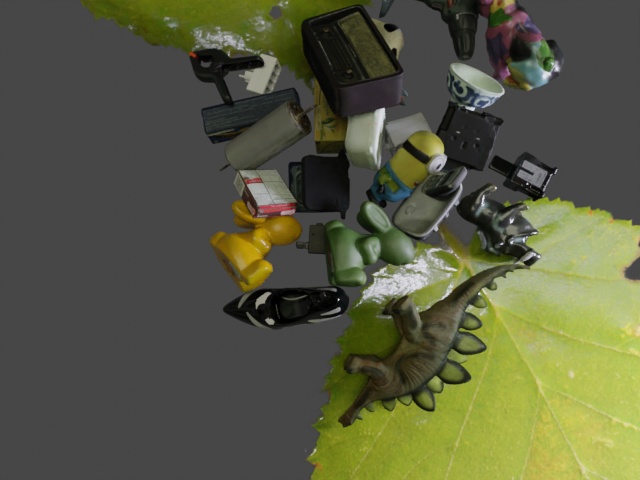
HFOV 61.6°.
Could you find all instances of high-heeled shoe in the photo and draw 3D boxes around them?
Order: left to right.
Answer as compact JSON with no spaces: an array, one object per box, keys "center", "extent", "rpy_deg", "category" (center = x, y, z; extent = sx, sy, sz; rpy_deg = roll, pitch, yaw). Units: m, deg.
[{"center":[-0.069,0.127,1.022],"extent":[0.249,0.145,0.086],"rpy_deg":[-6,82,-1],"category":"high-heeled shoe"}]

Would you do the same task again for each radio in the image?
[{"center":[0.054,-0.332,0.992],"extent":[0.131,0.073,0.230],"rpy_deg":[-16,54,-7],"category":"radio"}]

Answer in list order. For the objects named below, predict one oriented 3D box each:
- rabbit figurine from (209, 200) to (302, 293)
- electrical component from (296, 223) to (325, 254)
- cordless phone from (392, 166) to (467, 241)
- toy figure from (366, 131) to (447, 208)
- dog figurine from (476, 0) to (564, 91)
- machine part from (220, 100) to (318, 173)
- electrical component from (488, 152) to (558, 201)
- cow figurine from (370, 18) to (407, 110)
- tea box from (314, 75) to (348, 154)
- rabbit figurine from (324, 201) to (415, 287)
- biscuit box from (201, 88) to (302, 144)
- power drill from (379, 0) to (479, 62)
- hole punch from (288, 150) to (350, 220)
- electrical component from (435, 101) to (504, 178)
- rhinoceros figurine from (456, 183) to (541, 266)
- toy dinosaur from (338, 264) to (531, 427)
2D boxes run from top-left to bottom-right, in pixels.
[{"center":[-0.121,0.000,1.071],"extent":[0.173,0.121,0.162],"rpy_deg":[-34,74,-17],"category":"rabbit figurine"},{"center":[-0.002,-0.003,1.098],"extent":[0.094,0.021,0.063],"rpy_deg":[2,83,1],"category":"electrical component"},{"center":[0.218,-0.070,1.022],"extent":[0.089,0.184,0.146],"rpy_deg":[40,85,1],"category":"cordless phone"},{"center":[0.165,-0.135,1.053],"extent":[0.180,0.082,0.089],"rpy_deg":[-37,107,28],"category":"toy figure"},{"center":[0.376,-0.418,1.046],"extent":[0.108,0.192,0.219],"rpy_deg":[-27,120,4],"category":"dog figurine"},{"center":[-0.104,-0.201,1.064],"extent":[0.243,0.079,0.079],"rpy_deg":[-30,83,26],"category":"machine part"},{"center":[0.409,-0.139,1.095],"extent":[0.119,0.048,0.075],"rpy_deg":[32,84,3],"category":"electrical component"},{"center":[0.127,-0.351,1.110],"extent":[0.127,0.085,0.195],"rpy_deg":[12,82,7],"category":"cow figurine"},{"center":[0.022,-0.268,1.092],"extent":[0.068,0.098,0.169],"rpy_deg":[-2,85,2],"category":"tea box"},{"center":[0.097,0.012,1.051],"extent":[0.170,0.121,0.159],"rpy_deg":[-6,78,-9],"category":"rabbit figurine"},{"center":[-0.137,-0.255,1.113],"extent":[0.203,0.059,0.063],"rpy_deg":[-12,82,0],"category":"biscuit box"},{"center":[0.231,-0.494,1.125],"extent":[0.207,0.086,0.232],"rpy_deg":[8,82,6],"category":"power drill"},{"center":[-0.004,-0.109,1.088],"extent":[0.116,0.092,0.142],"rpy_deg":[1,84,-31],"category":"hole punch"},{"center":[0.288,-0.196,1.076],"extent":[0.115,0.058,0.134],"rpy_deg":[19,113,6],"category":"electrical component"},{"center":[0.362,-0.027,1.069],"extent":[0.190,0.073,0.112],"rpy_deg":[41,84,6],"category":"rhinoceros figurine"},{"center":[0.204,0.194,1.035],"extent":[0.198,0.105,0.471],"rpy_deg":[39,94,-2],"category":"toy dinosaur"}]
